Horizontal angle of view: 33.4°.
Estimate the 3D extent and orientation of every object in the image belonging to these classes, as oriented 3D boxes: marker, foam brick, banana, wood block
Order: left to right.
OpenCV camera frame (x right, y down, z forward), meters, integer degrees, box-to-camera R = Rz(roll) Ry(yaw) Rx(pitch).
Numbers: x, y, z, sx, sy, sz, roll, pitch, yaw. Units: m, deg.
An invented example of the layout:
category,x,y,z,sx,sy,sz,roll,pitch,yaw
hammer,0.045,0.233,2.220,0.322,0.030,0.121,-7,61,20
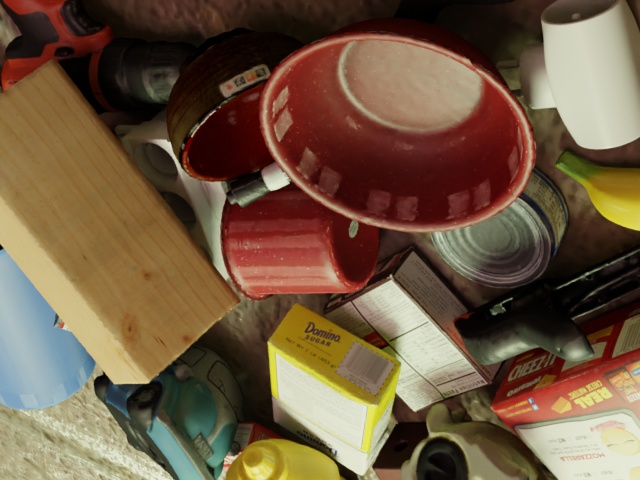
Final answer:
category,x,y,z,sx,sy,sz,roll,pitch,yaw
wood block,-0.162,-0.008,0.736,0.206,0.090,0.091,53,154,-10
marker,-0.007,-0.053,0.701,0.121,0.020,0.020,-26,113,10
foam brick,0.093,0.183,0.860,0.078,0.053,0.051,-10,120,39
banana,0.222,-0.046,0.583,0.198,0.037,0.069,-23,113,44

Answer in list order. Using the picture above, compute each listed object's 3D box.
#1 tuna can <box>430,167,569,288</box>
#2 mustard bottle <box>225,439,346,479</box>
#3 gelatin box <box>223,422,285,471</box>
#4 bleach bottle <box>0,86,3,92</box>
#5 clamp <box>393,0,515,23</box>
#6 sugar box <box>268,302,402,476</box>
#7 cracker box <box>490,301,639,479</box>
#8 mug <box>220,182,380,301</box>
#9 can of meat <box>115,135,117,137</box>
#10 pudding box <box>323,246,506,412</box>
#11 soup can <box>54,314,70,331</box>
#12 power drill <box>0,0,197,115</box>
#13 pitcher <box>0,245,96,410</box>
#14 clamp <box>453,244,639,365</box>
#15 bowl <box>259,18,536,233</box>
category,x,y,z,sx,sy,sz,roll,pitch,yaw
tuna can,0.114,-0.011,0.689,0.086,0.033,0.086,19,134,20
mustard bottle,-0.027,0.212,0.903,0.096,0.058,0.191,-10,149,12
gelatin box,-0.073,0.191,0.976,0.089,0.030,0.073,-6,149,37
bleach bottle,-0.321,-0.131,0.848,0.251,0.102,0.068,27,129,2
clamp,0.062,-0.155,0.596,0.210,0.036,0.164,-7,131,34
sugar box,0.010,0.120,0.832,0.093,0.048,0.176,30,158,13
cracker box,0.246,0.140,0.705,0.213,0.072,0.164,45,139,-10
mug,-0.005,0.001,0.751,0.082,0.093,0.117,-2,156,29
can of meat,-0.158,-0.035,0.839,0.084,0.057,0.102,10,131,31
pudding box,0.069,0.068,0.786,0.113,0.039,0.090,46,139,-11
soup can,-0.161,0.054,0.884,0.102,0.068,0.069,19,140,-15
power drill,-0.175,-0.171,0.729,0.185,0.057,0.187,1,126,32
pitcher,-0.280,0.028,0.936,0.145,0.149,0.243,3,133,13
clamp,0.152,0.041,0.680,0.039,0.120,0.172,65,156,-4
bowl,0.048,-0.076,0.625,0.162,0.055,0.162,12,144,8
